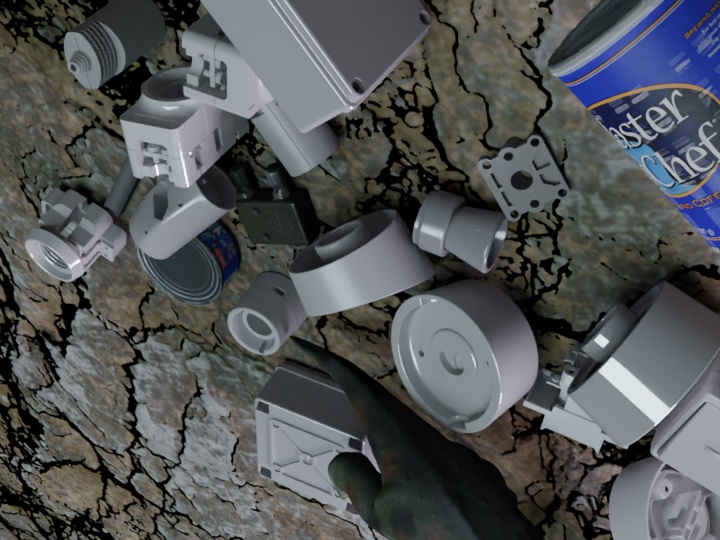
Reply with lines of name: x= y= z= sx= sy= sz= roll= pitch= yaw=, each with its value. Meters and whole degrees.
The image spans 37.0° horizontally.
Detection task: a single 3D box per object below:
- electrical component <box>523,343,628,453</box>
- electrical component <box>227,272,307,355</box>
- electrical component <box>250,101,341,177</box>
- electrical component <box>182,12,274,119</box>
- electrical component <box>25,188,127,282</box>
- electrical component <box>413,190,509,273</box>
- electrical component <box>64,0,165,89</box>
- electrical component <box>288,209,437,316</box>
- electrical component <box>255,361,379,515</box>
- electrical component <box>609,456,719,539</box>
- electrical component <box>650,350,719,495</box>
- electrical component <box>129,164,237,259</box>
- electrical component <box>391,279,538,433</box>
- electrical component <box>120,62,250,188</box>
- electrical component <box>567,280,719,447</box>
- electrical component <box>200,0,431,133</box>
electrical component: x=0.167 y=0.092 z=0.790 sx=0.081 sy=0.042 sz=0.063 roll=21 pitch=131 yaw=15
electrical component: x=-0.077 y=0.037 z=0.894 sx=0.055 sy=0.047 sz=0.055 roll=17 pitch=133 yaw=20
electrical component: x=-0.054 y=-0.111 z=0.757 sx=0.043 sy=0.043 sz=0.081 roll=-19 pitch=114 yaw=41
electrical component: x=-0.068 y=-0.145 z=0.704 sx=0.056 sy=0.089 sz=0.050 roll=21 pitch=134 yaw=16
electrical component: x=-0.253 y=-0.027 z=0.937 sx=0.078 sy=0.057 sz=0.058 roll=32 pitch=149 yaw=5
electrical component: x=0.070 y=-0.028 z=0.748 sx=0.055 sy=0.045 sz=0.045 roll=21 pitch=134 yaw=17
electrical component: x=-0.180 y=-0.162 z=0.767 sx=0.043 sy=0.081 sz=0.043 roll=17 pitch=133 yaw=20
electrical component: x=0.000 y=0.000 z=0.781 sx=0.099 sy=0.099 sz=0.064 roll=-16 pitch=110 yaw=40
electrical component: x=-0.034 y=0.149 z=0.954 sx=0.109 sy=0.056 sz=0.108 roll=19 pitch=134 yaw=18
electrical component: x=0.233 y=0.180 z=0.785 sx=0.099 sy=0.099 sz=0.064 roll=50 pitch=141 yaw=-13
electrical component: x=0.250 y=0.101 z=0.730 sx=0.062 sy=0.061 sz=0.096 roll=31 pitch=137 yaw=6
electrical component: x=-0.139 y=-0.060 z=0.836 sx=0.077 sy=0.079 sz=0.043 roll=-33 pitch=139 yaw=29
electrical component: x=0.082 y=0.059 z=0.794 sx=0.108 sy=0.060 sz=0.108 roll=27 pitch=128 yaw=40
electrical component: x=-0.124 y=-0.109 z=0.770 sx=0.050 sy=0.089 sz=0.055 roll=14 pitch=132 yaw=23
electrical component: x=0.181 y=0.055 z=0.706 sx=0.060 sy=0.108 sz=0.108 roll=40 pitch=137 yaw=6
electrical component: x=-0.025 y=-0.158 z=0.652 sx=0.056 sy=0.108 sz=0.108 roll=-21 pitch=112 yaw=45
